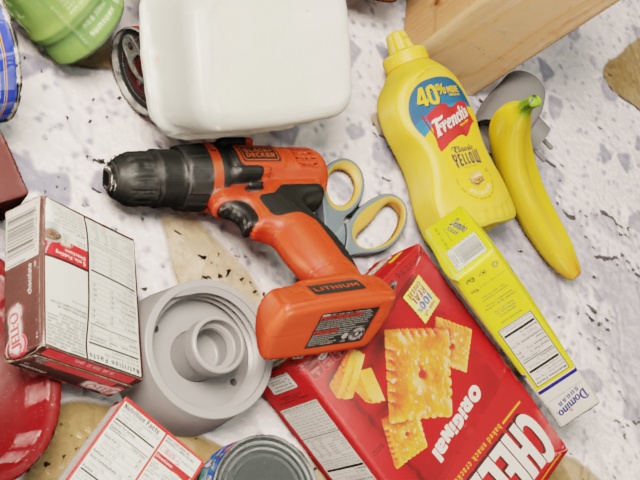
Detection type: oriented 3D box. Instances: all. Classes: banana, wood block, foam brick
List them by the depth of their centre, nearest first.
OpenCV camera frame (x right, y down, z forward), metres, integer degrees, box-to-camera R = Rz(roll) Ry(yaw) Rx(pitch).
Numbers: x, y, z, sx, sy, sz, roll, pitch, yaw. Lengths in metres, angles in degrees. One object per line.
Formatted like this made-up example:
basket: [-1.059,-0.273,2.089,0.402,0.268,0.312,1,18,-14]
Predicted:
foam brick: [-0.240,-0.034,0.694,0.078,0.053,0.051,-22,85,-37]
wood block: [0.169,-0.221,0.934,0.090,0.207,0.091,20,63,-26]
banana: [0.189,-0.050,0.960,0.037,0.070,0.197,-28,122,-7]

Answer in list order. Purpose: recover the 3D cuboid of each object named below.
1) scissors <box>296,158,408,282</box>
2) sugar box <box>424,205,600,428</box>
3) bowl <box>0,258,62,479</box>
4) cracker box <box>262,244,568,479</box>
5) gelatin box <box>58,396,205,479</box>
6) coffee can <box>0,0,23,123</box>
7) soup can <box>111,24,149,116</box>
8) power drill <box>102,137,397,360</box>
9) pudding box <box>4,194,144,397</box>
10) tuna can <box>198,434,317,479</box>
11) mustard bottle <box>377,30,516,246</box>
scissors: [-0.006,0.001,0.857,0.201,0.016,0.096,-32,90,-37]
sugar box: [0.156,0.062,0.869,0.176,0.048,0.093,49,9,-24]
bowl: [-0.230,0.075,0.636,0.162,0.055,0.162,45,32,-39]
cracker box: [0.077,0.136,0.825,0.164,0.072,0.213,-41,97,-37]
gelatin box: [-0.130,0.161,0.708,0.073,0.030,0.089,41,55,-12]
coffee can: [-0.274,-0.110,0.669,0.140,0.103,0.103,-19,84,-37]
soup can: [-0.099,-0.142,0.817,0.102,0.069,0.068,-28,89,-37]
power drill: [-0.045,-0.002,0.761,0.184,0.057,0.188,-5,47,-34]
pudding box: [-0.160,0.037,0.697,0.089,0.039,0.113,33,42,-49]
tuna can: [-0.045,0.182,0.753,0.086,0.034,0.086,12,67,-29]
mustard bottle: [0.100,-0.094,0.935,0.096,0.058,0.191,-15,81,-38]
